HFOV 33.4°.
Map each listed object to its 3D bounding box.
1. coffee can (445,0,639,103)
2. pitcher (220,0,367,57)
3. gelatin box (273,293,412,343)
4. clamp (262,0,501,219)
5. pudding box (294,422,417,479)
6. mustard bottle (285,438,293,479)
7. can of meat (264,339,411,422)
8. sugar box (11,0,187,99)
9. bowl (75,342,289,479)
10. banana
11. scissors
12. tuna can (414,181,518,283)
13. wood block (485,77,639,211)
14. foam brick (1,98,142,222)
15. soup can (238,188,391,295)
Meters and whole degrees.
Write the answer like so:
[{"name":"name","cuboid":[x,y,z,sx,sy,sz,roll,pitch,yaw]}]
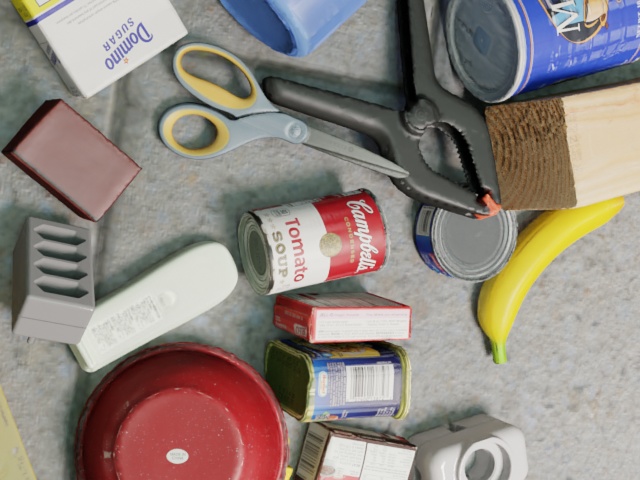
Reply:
[{"name":"coffee can","cuboid":[0.190,-0.180,0.887,0.140,0.103,0.103,-18,102,-23]},{"name":"pitcher","cuboid":[0.026,-0.260,0.788,0.149,0.145,0.242,45,79,-16]},{"name":"gelatin box","cuboid":[0.017,0.062,0.846,0.089,0.073,0.030,0,96,-25]},{"name":"clamp","cuboid":[0.064,-0.095,0.857,0.164,0.036,0.210,-35,94,-15]},{"name":"pudding box","cuboid":[0.023,0.213,0.883,0.089,0.039,0.113,15,91,-28]},{"name":"mustard bottle","cuboid":[-0.068,0.241,0.830,0.096,0.058,0.191,23,85,-4]},{"name":"can of meat","cuboid":[0.011,0.107,0.833,0.083,0.102,0.057,1,94,-23]},{"name":"sugar box","cuboid":[-0.179,-0.197,0.749,0.093,0.048,0.176,-36,112,-17]},{"name":"bowl","cuboid":[-0.101,0.154,0.779,0.162,0.055,0.162,1,82,-4]},{"name":"banana","cuboid":[0.197,0.015,0.948,0.197,0.037,0.069,-49,133,-11]},{"name":"scissors","cuboid":[-0.037,-0.072,0.818,0.201,0.016,0.096,36,91,-11]},{"name":"tuna can","cuboid":[0.124,-0.008,0.910,0.086,0.034,0.086,-2,96,-24]},{"name":"wood block","cuboid":[0.251,-0.088,0.911,0.205,0.091,0.090,-14,98,-33]},{"name":"foam brick","cuboid":[-0.177,-0.057,0.758,0.078,0.053,0.051,42,78,-23]},{"name":"soup can","cuboid":[-0.005,0.001,0.834,0.102,0.069,0.068,-12,100,-22]}]
